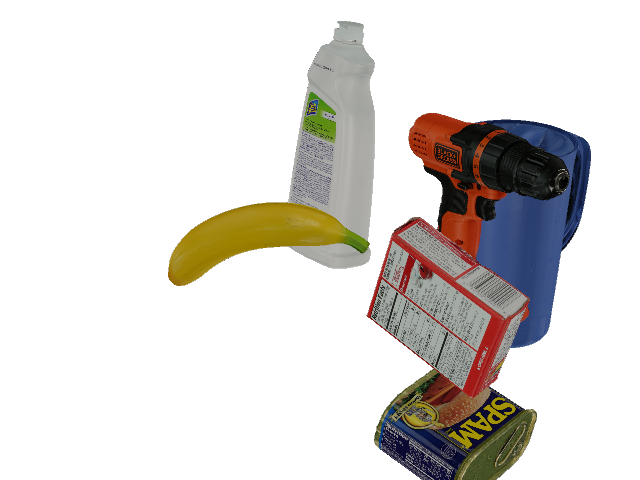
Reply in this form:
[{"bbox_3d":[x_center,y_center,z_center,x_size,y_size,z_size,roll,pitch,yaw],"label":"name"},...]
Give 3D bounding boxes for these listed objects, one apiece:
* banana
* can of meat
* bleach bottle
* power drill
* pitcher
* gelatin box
[{"bbox_3d":[-0.061,0.002,0.887,0.198,0.069,0.037,-9,34,30],"label":"banana"},{"bbox_3d":[0.105,0.148,0.835,0.084,0.057,0.101,32,41,31],"label":"can of meat"},{"bbox_3d":[0.020,-0.104,1.135,0.067,0.251,0.103,-10,25,-42],"label":"bleach bottle"},{"bbox_3d":[0.154,-0.015,0.981,0.057,0.188,0.185,-17,28,-29],"label":"power drill"},{"bbox_3d":[0.221,-0.009,1.202,0.149,0.243,0.145,5,27,13],"label":"pitcher"},{"bbox_3d":[0.075,0.040,0.641,0.089,0.073,0.030,38,49,26],"label":"gelatin box"}]
